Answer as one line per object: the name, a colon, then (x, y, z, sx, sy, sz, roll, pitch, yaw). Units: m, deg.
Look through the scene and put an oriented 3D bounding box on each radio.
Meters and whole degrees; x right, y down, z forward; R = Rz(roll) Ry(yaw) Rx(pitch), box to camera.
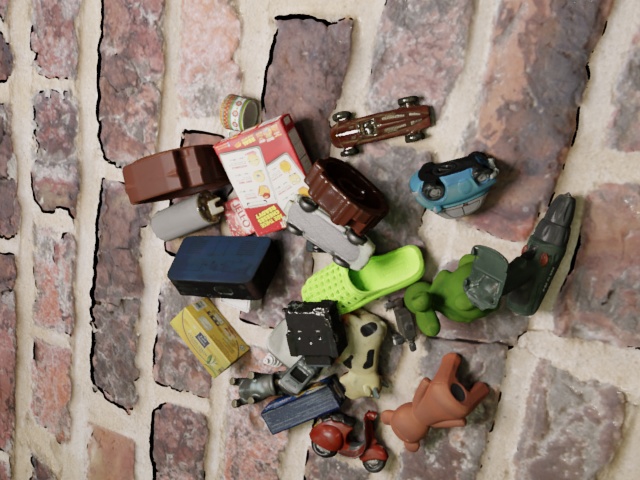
radio: (-0.214, 0.060, 1.186, 0.230, 0.131, 0.073, 0, 139, 23)

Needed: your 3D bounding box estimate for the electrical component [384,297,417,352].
electrical component: (0.164, 0.171, 1.101, 0.045, 0.078, 0.102, -15, 106, -1)

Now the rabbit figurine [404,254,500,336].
rabbit figurine: (0.235, 0.118, 1.028, 0.170, 0.159, 0.121, -13, 106, 39)

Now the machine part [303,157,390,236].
machine part: (0.051, -0.087, 1.037, 0.179, 0.179, 0.056, 44, 117, 8)

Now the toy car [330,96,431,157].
toy car: (0.113, -0.220, 1.046, 0.202, 0.053, 0.089, -7, 95, 25)

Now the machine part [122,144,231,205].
machine part: (-0.298, -0.140, 1.146, 0.202, 0.201, 0.087, -14, 94, 24)

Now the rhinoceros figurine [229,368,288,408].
rhinoceros figurine: (-0.124, 0.338, 1.232, 0.190, 0.112, 0.073, -24, 63, 37)

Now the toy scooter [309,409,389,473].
toy scooter: (0.068, 0.426, 1.189, 0.184, 0.075, 0.135, 14, 106, 16)

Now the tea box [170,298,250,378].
tea box: (-0.258, 0.227, 1.267, 0.068, 0.098, 0.169, -42, 82, 24)

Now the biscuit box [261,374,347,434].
biscuit box: (-0.039, 0.376, 1.229, 0.203, 0.059, 0.062, -29, 91, 24)

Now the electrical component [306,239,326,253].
electrical component: (-0.002, -0.003, 1.125, 0.119, 0.075, 0.047, 7, 104, 16)

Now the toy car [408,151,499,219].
toy car: (0.251, -0.093, 0.997, 0.162, 0.109, 0.102, -14, 119, 13)

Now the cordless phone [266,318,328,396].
cordless phone: (-0.063, 0.254, 1.145, 0.147, 0.184, 0.088, 36, 117, 11)

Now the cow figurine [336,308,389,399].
cow figurine: (0.093, 0.249, 1.139, 0.127, 0.085, 0.194, 20, 108, 24)

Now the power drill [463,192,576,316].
power drill: (0.347, 0.032, 0.931, 0.086, 0.207, 0.231, 30, 121, 40)

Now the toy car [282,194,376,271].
toy car: (0.014, -0.015, 1.051, 0.202, 0.056, 0.073, 35, 112, 15)

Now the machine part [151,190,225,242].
machine part: (-0.304, -0.053, 1.220, 0.243, 0.079, 0.079, -16, 95, 37)

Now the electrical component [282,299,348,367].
electrical component: (-0.008, 0.190, 1.091, 0.115, 0.058, 0.134, -6, 104, 28)

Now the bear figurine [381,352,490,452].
bear figurine: (0.229, 0.340, 1.099, 0.120, 0.132, 0.195, 46, 132, 9)
